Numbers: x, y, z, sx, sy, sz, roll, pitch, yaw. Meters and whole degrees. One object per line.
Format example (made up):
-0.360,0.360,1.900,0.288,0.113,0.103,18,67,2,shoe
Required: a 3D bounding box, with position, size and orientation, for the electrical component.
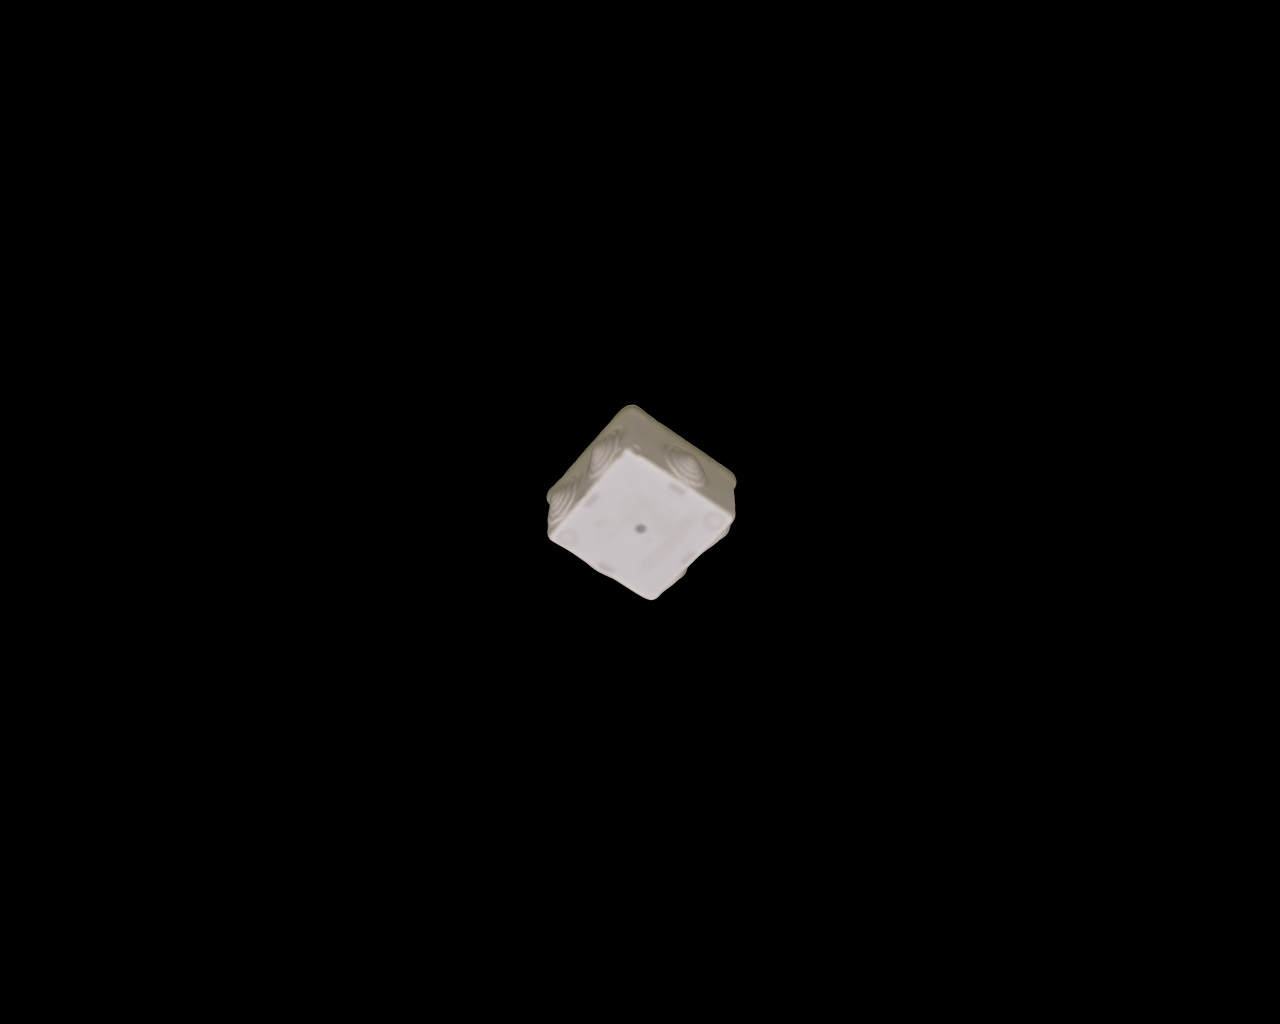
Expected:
0.001,-0.003,0.650,0.099,0.099,0.048,33,28,-20,electrical component
